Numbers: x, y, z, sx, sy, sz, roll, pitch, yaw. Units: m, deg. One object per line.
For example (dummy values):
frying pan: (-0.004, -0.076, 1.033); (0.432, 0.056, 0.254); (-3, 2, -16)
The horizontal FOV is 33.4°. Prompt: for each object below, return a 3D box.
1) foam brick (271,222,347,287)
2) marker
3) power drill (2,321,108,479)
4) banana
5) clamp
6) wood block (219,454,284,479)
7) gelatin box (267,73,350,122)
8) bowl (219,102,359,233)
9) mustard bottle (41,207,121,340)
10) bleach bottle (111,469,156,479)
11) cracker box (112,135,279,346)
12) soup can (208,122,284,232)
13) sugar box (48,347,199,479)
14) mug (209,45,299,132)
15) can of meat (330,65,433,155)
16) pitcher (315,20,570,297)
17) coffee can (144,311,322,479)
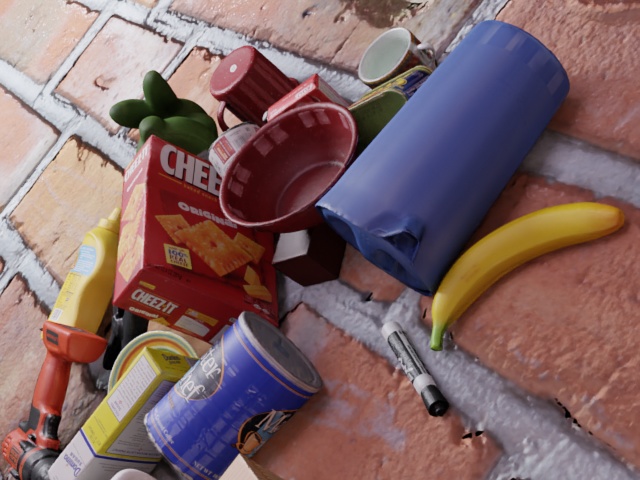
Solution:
foam brick: (-0.007, 0.001, 1.109); (0.053, 0.051, 0.078); (-15, 48, 40)
marker: (0.083, 0.112, 0.930); (0.020, 0.020, 0.121); (-44, 35, 10)
power drill: (-0.303, 0.194, 1.227); (0.185, 0.057, 0.187); (12, 83, 57)
banana: (0.165, 0.018, 0.912); (0.198, 0.037, 0.070); (-39, 54, 20)
clamp: (-0.221, 0.100, 1.219); (0.120, 0.039, 0.171); (21, 108, 55)
wood block: (-0.086, 0.298, 0.891); (0.206, 0.090, 0.091); (-52, 33, 0)
gelatin box: (-0.004, -0.134, 1.196); (0.073, 0.089, 0.030); (-32, 38, 26)
bowl: (-0.020, -0.061, 1.063); (0.162, 0.055, 0.162); (-23, 41, 21)
mustard bottle: (-0.290, 0.049, 1.361); (0.096, 0.058, 0.191); (4, 71, 61)
bleach bottle: (-0.220, 0.277, 1.006); (0.102, 0.068, 0.251); (-58, 15, -28)
cracker box: (-0.128, 0.004, 1.139); (0.072, 0.164, 0.213); (-46, 32, 32)
soup can: (-0.068, -0.069, 1.158); (0.068, 0.068, 0.102); (-40, 70, 15)
sugar box: (-0.189, 0.191, 1.082); (0.176, 0.093, 0.048); (-49, 54, 14)
mug: (-0.091, -0.182, 1.349); (0.093, 0.081, 0.117); (11, 67, 53)
can of meat: (0.070, -0.130, 1.104); (0.102, 0.057, 0.083); (-24, 10, 34)
pitcher: (0.114, -0.079, 0.987); (0.149, 0.145, 0.243); (33, 81, 36)
coffee can: (-0.082, 0.152, 1.009); (0.140, 0.102, 0.103); (-46, 34, 7)
